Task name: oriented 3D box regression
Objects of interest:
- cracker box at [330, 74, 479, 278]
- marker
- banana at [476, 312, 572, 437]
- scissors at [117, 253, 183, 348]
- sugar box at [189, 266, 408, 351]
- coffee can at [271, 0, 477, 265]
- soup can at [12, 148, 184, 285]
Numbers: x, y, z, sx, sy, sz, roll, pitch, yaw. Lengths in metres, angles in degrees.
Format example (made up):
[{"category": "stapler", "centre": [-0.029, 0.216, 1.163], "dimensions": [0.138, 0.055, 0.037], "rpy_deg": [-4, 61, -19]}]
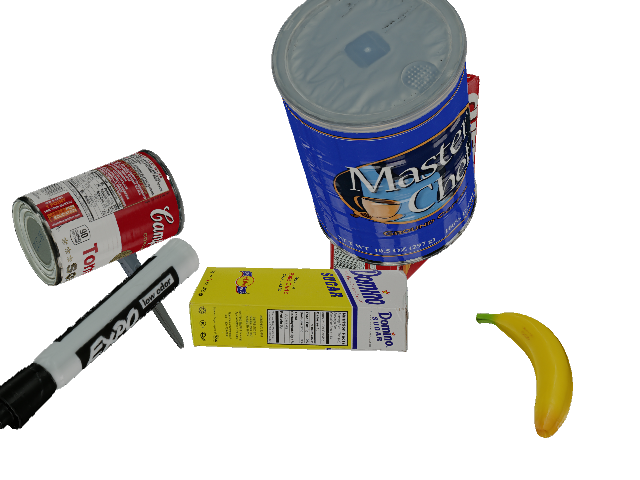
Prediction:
[{"category": "cracker box", "centre": [0.087, -0.062, 1.046], "dimensions": [0.072, 0.164, 0.213], "rpy_deg": [14, 29, 26]}, {"category": "marker", "centre": [-0.098, 0.039, 0.466], "dimensions": [0.020, 0.020, 0.121], "rpy_deg": [0, 33, 42]}, {"category": "banana", "centre": [0.230, 0.133, 1.134], "dimensions": [0.069, 0.037, 0.198], "rpy_deg": [-25, 34, 3]}, {"category": "scissors", "centre": [-0.199, 0.018, 1.171], "dimensions": [0.016, 0.201, 0.096], "rpy_deg": [-28, 21, 33]}, {"category": "sugar box", "centre": [-0.015, 0.055, 0.892], "dimensions": [0.176, 0.048, 0.093], "rpy_deg": [-2, 18, 4]}, {"category": "coffee can", "centre": [0.036, -0.064, 0.612], "dimensions": [0.103, 0.103, 0.140], "rpy_deg": [0, -31, 11]}, {"category": "soup can", "centre": [-0.158, -0.017, 0.759], "dimensions": [0.102, 0.068, 0.069], "rpy_deg": [-25, 13, -30]}]
